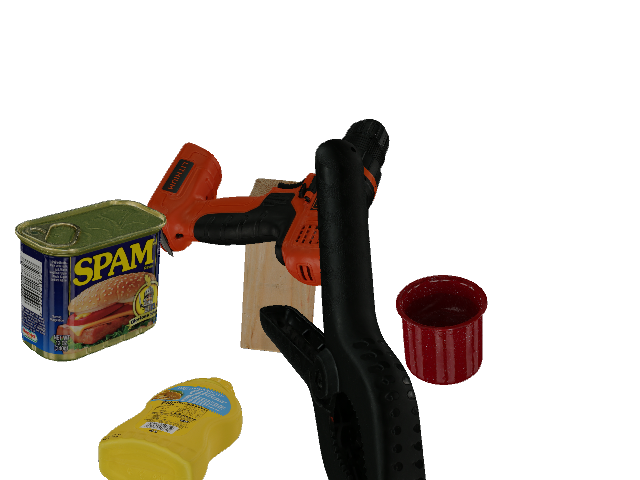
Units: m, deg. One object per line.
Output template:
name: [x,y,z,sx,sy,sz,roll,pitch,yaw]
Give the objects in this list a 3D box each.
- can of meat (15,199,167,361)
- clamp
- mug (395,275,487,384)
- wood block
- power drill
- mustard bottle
can of meat: [-0.157,0.026,0.734,0.058,0.084,0.101,23,27,35]
clamp: [0.016,0.062,0.562,0.036,0.165,0.210,-4,46,-20]
mug: [0.132,0.089,1.116,0.093,0.081,0.117,11,37,24]
wood block: [-0.051,0.033,1.388,0.090,0.206,0.090,6,23,3]
power drill: [-0.044,-0.044,0.934,0.188,0.057,0.184,4,45,24]
mustard bottle: [-0.130,0.179,1.037,0.096,0.058,0.191,7,17,17]
